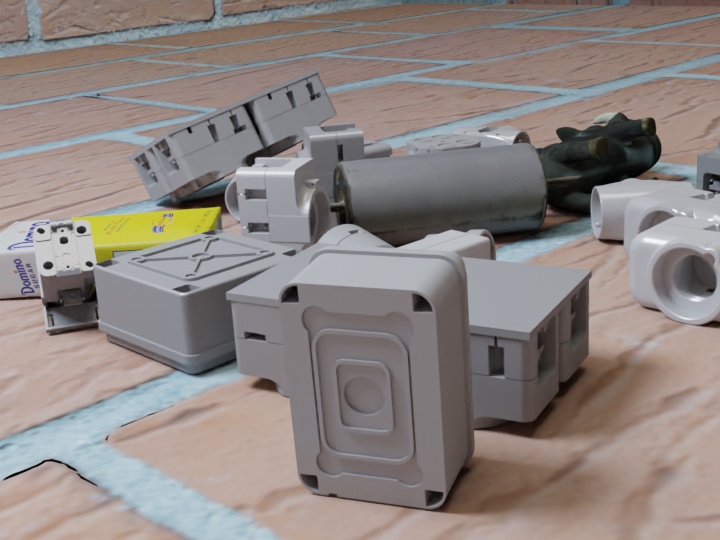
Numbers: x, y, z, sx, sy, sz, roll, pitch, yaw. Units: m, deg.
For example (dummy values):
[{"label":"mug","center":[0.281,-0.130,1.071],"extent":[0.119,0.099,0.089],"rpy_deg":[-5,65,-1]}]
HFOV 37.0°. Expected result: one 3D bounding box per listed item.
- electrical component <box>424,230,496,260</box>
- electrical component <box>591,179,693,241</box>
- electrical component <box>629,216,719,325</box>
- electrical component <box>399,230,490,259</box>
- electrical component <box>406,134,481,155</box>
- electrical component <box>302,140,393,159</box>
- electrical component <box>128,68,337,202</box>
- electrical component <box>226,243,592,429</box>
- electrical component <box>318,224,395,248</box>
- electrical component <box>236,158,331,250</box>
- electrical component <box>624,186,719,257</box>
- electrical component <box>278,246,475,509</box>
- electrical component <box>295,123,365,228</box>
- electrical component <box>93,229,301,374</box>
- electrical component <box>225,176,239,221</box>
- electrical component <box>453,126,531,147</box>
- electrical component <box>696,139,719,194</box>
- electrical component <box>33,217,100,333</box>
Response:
[{"label":"electrical component","center":[0.073,-0.010,0.802],"extent":[0.046,0.040,0.040],"rpy_deg":[0,17,29]},{"label":"electrical component","center":[0.232,-0.054,0.898],"extent":[0.077,0.044,0.079],"rpy_deg":[-3,17,1]},{"label":"electrical component","center":[0.230,0.001,0.713],"extent":[0.095,0.053,0.059],"rpy_deg":[13,24,41]},{"label":"electrical component","center":[0.063,0.010,0.728],"extent":[0.083,0.047,0.076],"rpy_deg":[-19,23,-40]},{"label":"electrical component","center":[0.084,-0.103,1.069],"extent":[0.080,0.051,0.080],"rpy_deg":[-3,18,1]},{"label":"electrical component","center":[-0.016,-0.104,1.090],"extent":[0.056,0.050,0.089],"rpy_deg":[-16,22,-36]},{"label":"electrical component","center":[-0.126,-0.133,1.095],"extent":[0.186,0.060,0.105],"rpy_deg":[-29,7,-32]},{"label":"electrical component","center":[0.030,0.035,0.635],"extent":[0.186,0.060,0.105],"rpy_deg":[6,20,28]},{"label":"electrical component","center":[0.000,0.000,0.762],"extent":[0.055,0.055,0.047],"rpy_deg":[-15,25,-31]},{"label":"electrical component","center":[-0.057,-0.039,0.832],"extent":[0.056,0.089,0.050],"rpy_deg":[2,19,17]},{"label":"electrical component","center":[0.244,-0.026,0.794],"extent":[0.059,0.053,0.095],"rpy_deg":[-15,21,-31]},{"label":"electrical component","center":[0.011,0.048,0.513],"extent":[0.078,0.113,0.057],"rpy_deg":[3,22,21]},{"label":"electrical component","center":[-0.026,-0.081,0.958],"extent":[0.056,0.089,0.050],"rpy_deg":[-7,18,-9]},{"label":"electrical component","center":[-0.104,0.017,0.723],"extent":[0.109,0.056,0.109],"rpy_deg":[-20,24,-41]},{"label":"electrical component","center":[-0.074,-0.073,1.019],"extent":[0.079,0.043,0.077],"rpy_deg":[6,20,25]},{"label":"electrical component","center":[0.150,-0.135,1.165],"extent":[0.077,0.043,0.079],"rpy_deg":[10,22,37]},{"label":"electrical component","center":[0.349,-0.089,0.966],"extent":[0.089,0.055,0.050],"rpy_deg":[-15,21,-32]},{"label":"electrical component","center":[-0.208,0.000,0.762],"extent":[0.042,0.063,0.081],"rpy_deg":[-10,60,-15]}]
